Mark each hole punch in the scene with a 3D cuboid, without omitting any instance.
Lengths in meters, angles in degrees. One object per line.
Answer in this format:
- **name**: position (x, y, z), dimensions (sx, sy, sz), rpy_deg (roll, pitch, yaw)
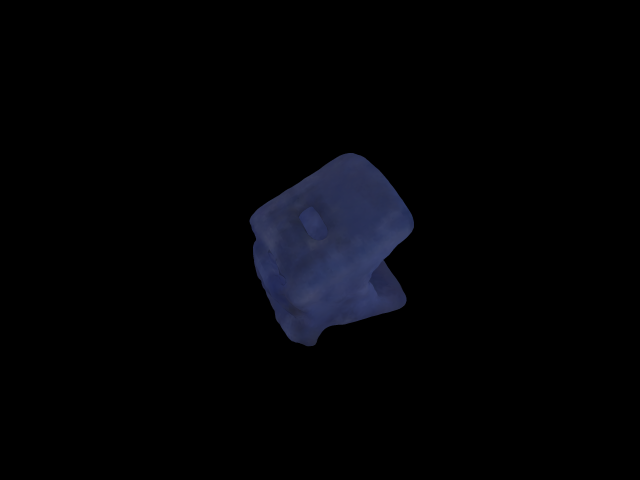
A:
- **hole punch**: position (0.004, 0.001, 0.400), dimensions (0.101, 0.091, 0.108), rpy_deg (-14, 40, -17)
